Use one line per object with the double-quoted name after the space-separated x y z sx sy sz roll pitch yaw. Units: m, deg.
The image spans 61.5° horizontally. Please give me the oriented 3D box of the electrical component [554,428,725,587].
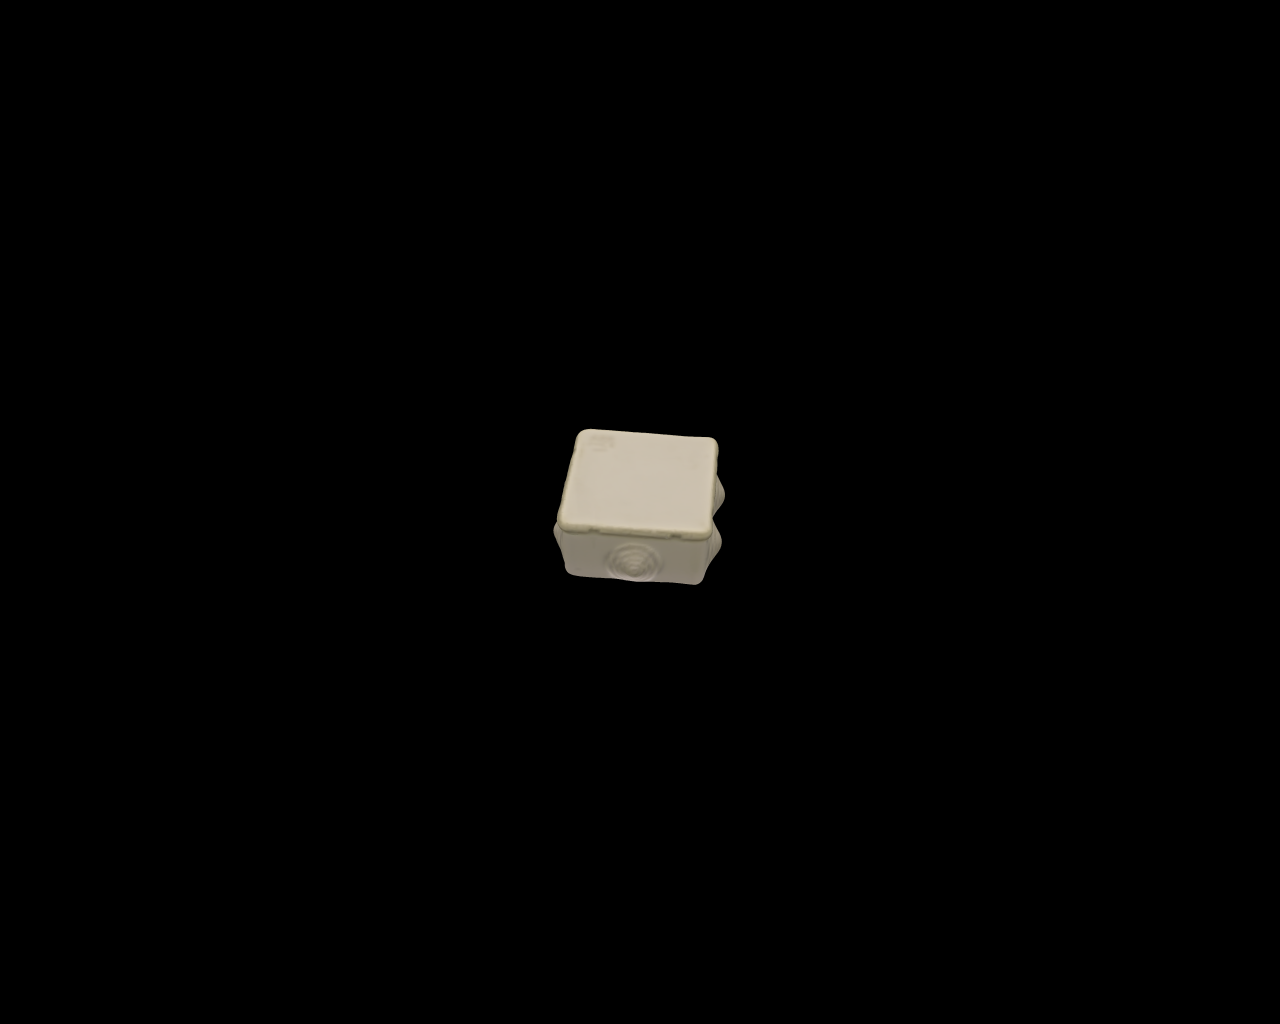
0.001 -0.003 0.650 0.100 0.048 0.100 4 44 4 "electrical component"
